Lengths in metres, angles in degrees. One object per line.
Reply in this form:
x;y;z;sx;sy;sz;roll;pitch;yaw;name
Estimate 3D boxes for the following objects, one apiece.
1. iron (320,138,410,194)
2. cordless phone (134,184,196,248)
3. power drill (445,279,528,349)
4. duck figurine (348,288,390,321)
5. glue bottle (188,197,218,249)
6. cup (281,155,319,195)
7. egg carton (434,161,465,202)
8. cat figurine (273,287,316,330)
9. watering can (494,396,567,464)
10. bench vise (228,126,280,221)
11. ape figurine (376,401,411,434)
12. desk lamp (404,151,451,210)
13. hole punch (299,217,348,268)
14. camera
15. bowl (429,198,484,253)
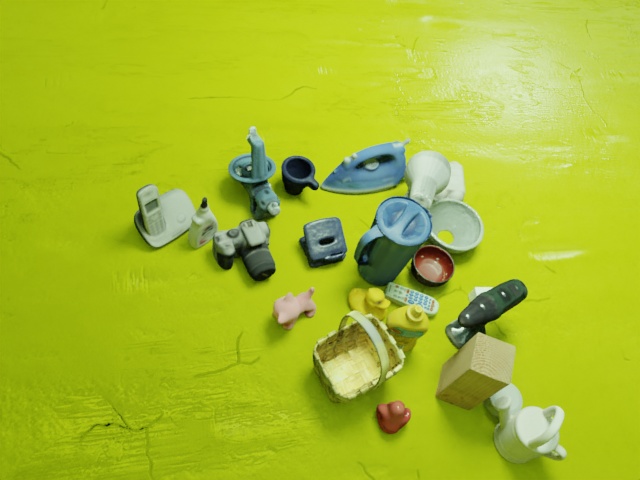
0.130;-0.210;1.574;0.259;0.141;0.118;-16;64;-21;iron
-0.368;-0.080;1.353;0.094;0.185;0.148;41;59;14;cordless phone
0.379;0.180;1.351;0.230;0.208;0.075;-27;68;-26;power drill
0.123;0.144;1.388;0.104;0.086;0.078;30;57;6;duck figurine
-0.277;-0.048;1.362;0.037;0.173;0.078;39;59;12;glue bottle
-0.053;-0.156;1.527;0.117;0.095;0.092;39;59;12;cup
0.360;-0.164;1.641;0.107;0.069;0.150;7;58;-8;egg carton
-0.061;0.152;1.322;0.128;0.117;0.067;-32;70;-27;cat figurine
0.454;0.410;1.235;0.173;0.194;0.101;19;57;-1;watering can
-0.144;-0.169;1.439;0.207;0.219;0.122;43;60;14;bench vise
0.163;0.378;1.249;0.077;0.092;0.076;29;57;6;ape figurine
0.251;-0.100;1.491;0.118;0.213;0.203;22;57;1;desk lamp
0.013;0.005;1.445;0.109;0.091;0.101;-14;63;-20;hole punch
-0.173;0.029;1.382;0.143;0.101;0.136;-18;64;-22;camera
0.352;-0.027;1.552;0.167;0.074;0.167;6;58;-9;bowl
